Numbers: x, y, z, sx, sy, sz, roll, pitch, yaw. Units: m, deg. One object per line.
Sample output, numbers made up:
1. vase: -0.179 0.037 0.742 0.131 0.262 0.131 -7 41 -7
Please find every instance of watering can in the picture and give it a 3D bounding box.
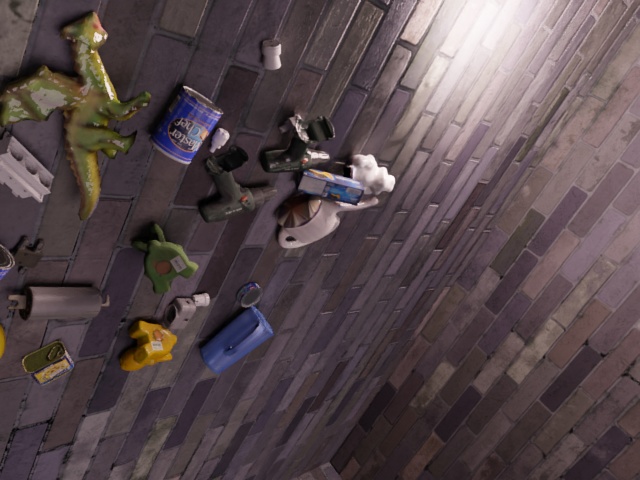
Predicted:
1. watering can: 0.005 -0.082 1.633 0.106 0.346 0.221 65 -170 30

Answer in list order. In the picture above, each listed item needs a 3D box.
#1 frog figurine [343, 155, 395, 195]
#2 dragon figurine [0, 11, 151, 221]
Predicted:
1. frog figurine: 0.159 -0.209 1.654 0.160 0.134 0.125 -5 -152 -13
2. dragon figurine: -0.480 -0.228 0.985 0.241 0.406 0.124 17 -163 -42
